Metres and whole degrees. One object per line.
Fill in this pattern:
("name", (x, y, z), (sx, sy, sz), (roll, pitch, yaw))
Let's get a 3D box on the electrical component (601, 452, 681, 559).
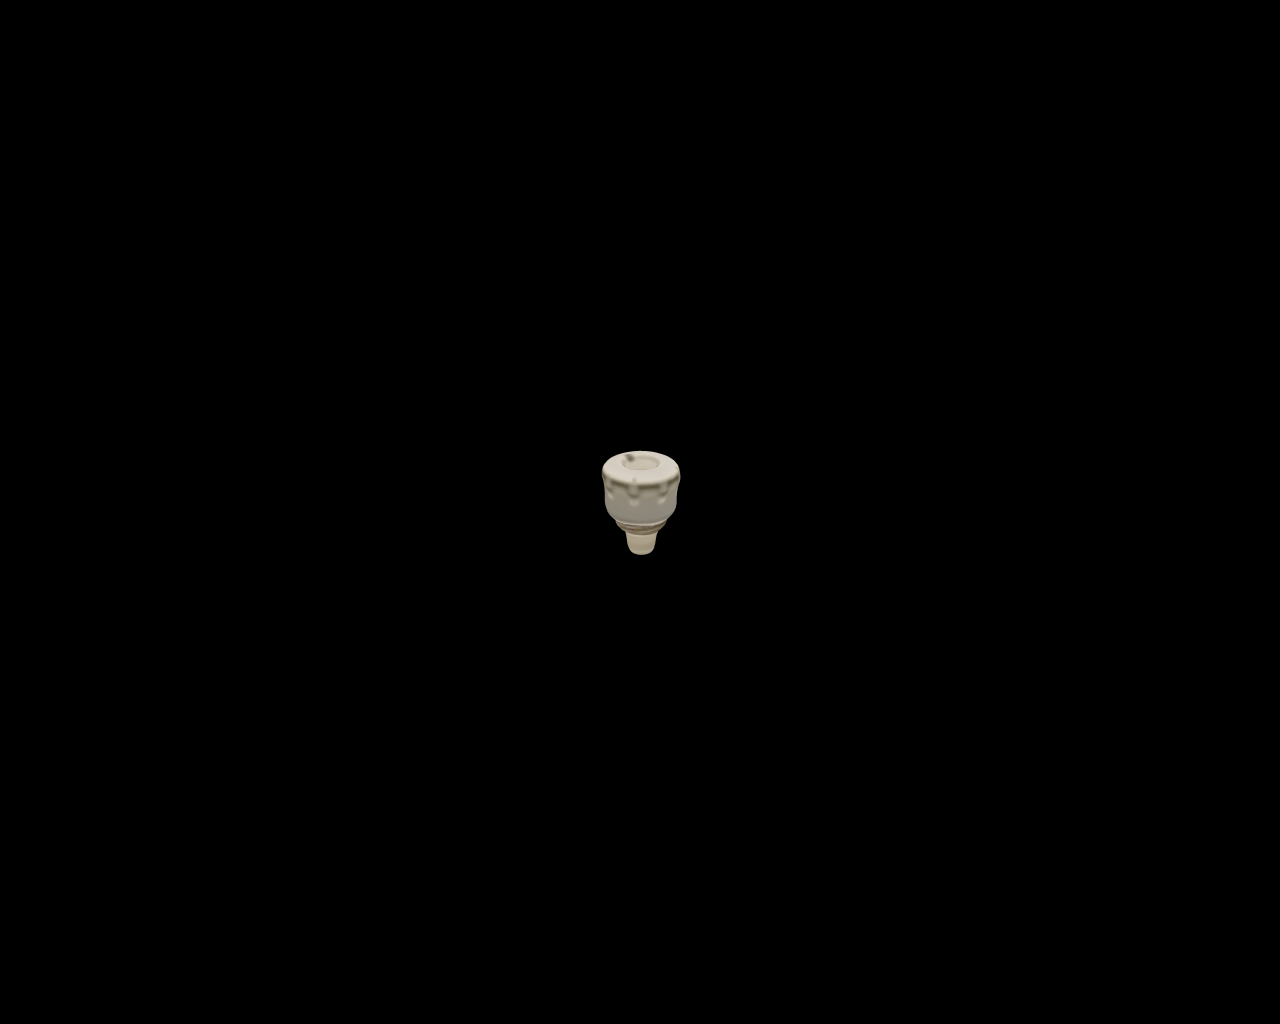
("electrical component", (0.001, -0.003, 0.650), (0.048, 0.062, 0.048), (0, 26, 0))
